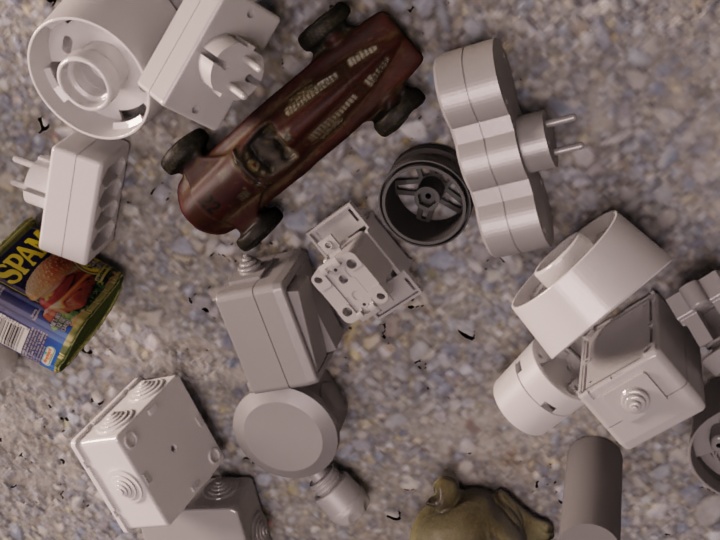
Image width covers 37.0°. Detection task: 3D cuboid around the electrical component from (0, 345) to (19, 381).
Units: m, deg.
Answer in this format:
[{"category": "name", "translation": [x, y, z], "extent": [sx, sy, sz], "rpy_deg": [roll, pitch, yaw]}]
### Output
[{"category": "electrical component", "translation": [-0.300, 0.058, 0.851], "extent": [0.043, 0.043, 0.062], "rpy_deg": [-11, 111, 20]}]

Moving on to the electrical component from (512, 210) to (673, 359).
[{"category": "electrical component", "translation": [0.147, 0.011, 0.682], "extent": [0.064, 0.099, 0.099], "rpy_deg": [46, 118, -3]}]

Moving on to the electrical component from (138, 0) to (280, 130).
[{"category": "electrical component", "translation": [-0.085, -0.129, 0.665], "extent": [0.076, 0.047, 0.083], "rpy_deg": [40, 102, 42]}]

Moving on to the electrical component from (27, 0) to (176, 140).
[{"category": "electrical component", "translation": [-0.169, -0.140, 0.720], "extent": [0.099, 0.064, 0.099], "rpy_deg": [12, 131, 14]}]

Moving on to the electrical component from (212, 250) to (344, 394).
[{"category": "electrical component", "translation": [-0.057, 0.030, 0.762], "extent": [0.061, 0.061, 0.096], "rpy_deg": [-11, 112, 20]}]

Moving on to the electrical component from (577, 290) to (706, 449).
[{"category": "electrical component", "translation": [0.185, 0.070, 0.699], "extent": [0.062, 0.096, 0.061], "rpy_deg": [-36, 103, 27]}]

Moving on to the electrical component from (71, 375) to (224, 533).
[{"category": "electrical component", "translation": [-0.159, 0.139, 0.823], "extent": [0.048, 0.099, 0.099], "rpy_deg": [-13, 112, 33]}]

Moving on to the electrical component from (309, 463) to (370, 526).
[{"category": "electrical component", "translation": [-0.023, 0.169, 0.838], "extent": [0.035, 0.035, 0.061], "rpy_deg": [-37, 99, 27]}]

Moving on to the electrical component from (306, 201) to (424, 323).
[{"category": "electrical component", "translation": [0.000, 0.000, 0.732], "extent": [0.042, 0.063, 0.081], "rpy_deg": [-34, 103, 28]}]

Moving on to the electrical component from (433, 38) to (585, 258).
[{"category": "electrical component", "translation": [0.102, -0.078, 0.672], "extent": [0.074, 0.052, 0.138], "rpy_deg": [-12, 112, 20]}]

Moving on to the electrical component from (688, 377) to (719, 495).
[{"category": "electrical component", "translation": [0.269, 0.113, 0.716], "extent": [0.099, 0.064, 0.099], "rpy_deg": [6, 117, 12]}]

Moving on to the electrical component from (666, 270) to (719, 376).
[{"category": "electrical component", "translation": [0.231, 0.034, 0.686], "extent": [0.048, 0.066, 0.055], "rpy_deg": [-36, 69, 27]}]

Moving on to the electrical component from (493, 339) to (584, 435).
[{"category": "electrical component", "translation": [0.126, 0.081, 0.745], "extent": [0.055, 0.055, 0.047], "rpy_deg": [38, 123, -5]}]

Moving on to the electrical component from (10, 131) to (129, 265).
[{"category": "electrical component", "translation": [-0.214, -0.059, 0.768], "extent": [0.076, 0.047, 0.083], "rpy_deg": [20, 119, 5]}]

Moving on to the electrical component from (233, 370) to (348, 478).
[{"category": "electrical component", "translation": [-0.051, 0.111, 0.807], "extent": [0.080, 0.051, 0.080], "rpy_deg": [6, 117, 12]}]

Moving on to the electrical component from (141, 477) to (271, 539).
[{"category": "electrical component", "translation": [-0.123, 0.217, 0.880], "extent": [0.100, 0.048, 0.099], "rpy_deg": [-5, 114, 17]}]
